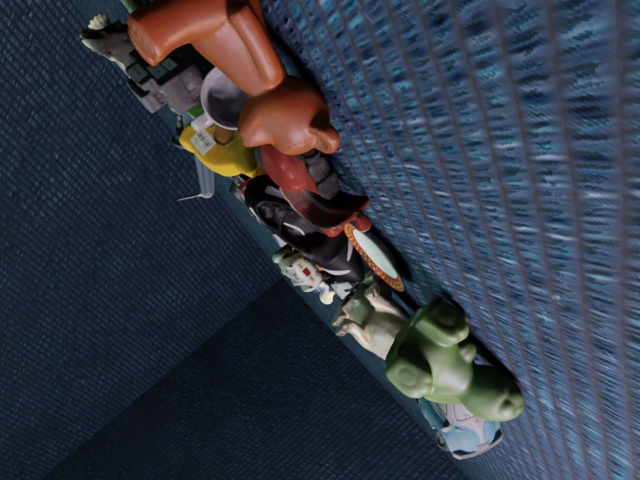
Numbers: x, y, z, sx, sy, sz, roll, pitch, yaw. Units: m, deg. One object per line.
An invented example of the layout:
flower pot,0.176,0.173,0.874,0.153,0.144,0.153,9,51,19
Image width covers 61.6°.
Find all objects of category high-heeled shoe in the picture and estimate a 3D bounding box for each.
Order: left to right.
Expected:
high-heeled shoe,-0.010,-0.004,0.783,0.248,0.086,0.145,43,-168,-15

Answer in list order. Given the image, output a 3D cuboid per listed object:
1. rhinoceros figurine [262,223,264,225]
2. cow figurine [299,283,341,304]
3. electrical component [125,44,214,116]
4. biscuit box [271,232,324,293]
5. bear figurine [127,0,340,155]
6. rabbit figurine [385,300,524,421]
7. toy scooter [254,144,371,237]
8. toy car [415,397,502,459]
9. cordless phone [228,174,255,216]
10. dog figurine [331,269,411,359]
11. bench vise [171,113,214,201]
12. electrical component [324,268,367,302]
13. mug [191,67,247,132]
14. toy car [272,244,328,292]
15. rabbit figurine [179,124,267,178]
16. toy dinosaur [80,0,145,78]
rhinoceros figurine,-0.103,-0.058,1.276,0.190,0.073,0.112,49,-178,-1
cow figurine,0.036,0.085,1.089,0.167,0.068,0.098,37,142,-2
electrical component,-0.201,-0.238,0.747,0.115,0.134,0.058,47,171,36
biscuit box,-0.024,0.036,1.213,0.059,0.063,0.202,-1,135,42
bear figurine,-0.076,-0.149,0.519,0.195,0.132,0.120,61,171,-25
rabbit figurine,0.172,0.178,0.696,0.170,0.121,0.159,34,163,7
toy scooter,0.000,-0.065,0.659,0.135,0.075,0.183,28,156,52
toy car,0.224,0.260,0.876,0.162,0.109,0.102,-122,23,-50
cordless phone,-0.150,-0.155,1.111,0.147,0.089,0.184,45,159,37
dog figurine,0.128,0.148,0.874,0.190,0.121,0.172,36,-161,-7
bench vise,-0.241,-0.188,1.102,0.224,0.129,0.240,-128,33,-53
electrical component,0.067,0.076,0.991,0.074,0.048,0.119,50,143,-14
mug,-0.117,-0.177,0.702,0.080,0.109,0.107,47,-175,-12
toy car,-0.042,0.048,0.963,0.073,0.056,0.202,50,171,-10
rabbit figurine,-0.112,-0.145,0.871,0.162,0.122,0.173,39,-177,13
toy dinosaur,-0.319,-0.340,1.025,0.192,0.131,0.405,50,178,1
